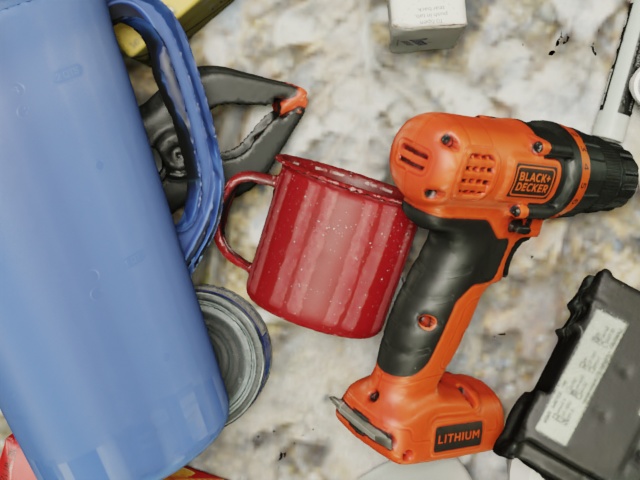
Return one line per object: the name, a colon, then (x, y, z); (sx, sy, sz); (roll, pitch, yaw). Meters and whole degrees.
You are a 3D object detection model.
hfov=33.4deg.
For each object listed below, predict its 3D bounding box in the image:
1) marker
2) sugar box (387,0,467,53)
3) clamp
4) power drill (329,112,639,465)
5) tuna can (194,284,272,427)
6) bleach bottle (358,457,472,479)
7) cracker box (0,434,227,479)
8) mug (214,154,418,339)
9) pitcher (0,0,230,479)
marker: (0.182, -0.116, 0.616); (0.020, 0.020, 0.121); (15, 94, 2)
sugar box: (0.050, -0.196, 0.582); (0.048, 0.093, 0.176); (-2, 92, 4)
clamp: (-0.085, -0.041, 0.617); (0.171, 0.039, 0.120); (-16, 114, -7)
power drill: (0.091, 0.024, 0.581); (0.057, 0.184, 0.188); (31, 111, 45)
tuna can: (-0.072, 0.070, 0.631); (0.086, 0.033, 0.086); (0, 93, 3)
bleach bottle: (0.099, 0.249, 0.609); (0.068, 0.102, 0.251); (-24, 98, -2)
cracker box: (-0.099, 0.216, 0.621); (0.213, 0.072, 0.164); (19, 94, 1)
mug: (-0.004, 0.001, 0.597); (0.117, 0.093, 0.081); (18, 99, -2)
pitcher: (-0.124, -0.003, 0.538); (0.149, 0.145, 0.243); (-15, 107, 11)
